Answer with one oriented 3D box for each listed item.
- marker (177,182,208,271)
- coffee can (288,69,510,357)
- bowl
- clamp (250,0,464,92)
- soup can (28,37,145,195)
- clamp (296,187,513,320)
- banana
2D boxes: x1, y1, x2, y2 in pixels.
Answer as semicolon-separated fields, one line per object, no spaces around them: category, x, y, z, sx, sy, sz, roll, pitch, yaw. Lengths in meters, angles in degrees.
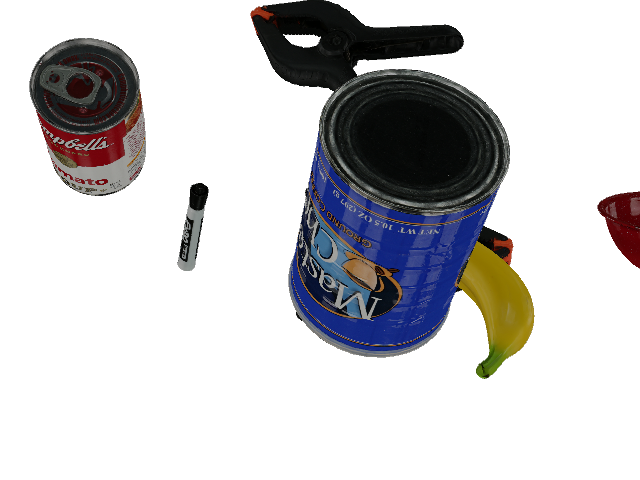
marker;-0.132;-0.014;1.110;0.020;0.020;0.121;0;-42;-16
coffee can;0.040;-0.012;0.612;0.102;0.103;0.140;0;-37;-10
bowl;0.351;-0.003;1.041;0.162;0.055;0.162;0;18;0
clamp;0.025;-0.154;0.854;0.172;0.120;0.039;36;-25;22
soup can;-0.152;-0.080;0.711;0.068;0.068;0.102;0;-21;-6
clamp;0.076;0.018;1.019;0.210;0.164;0.036;6;-39;8
banana;0.108;0.028;0.802;0.069;0.037;0.198;-10;32;-17
